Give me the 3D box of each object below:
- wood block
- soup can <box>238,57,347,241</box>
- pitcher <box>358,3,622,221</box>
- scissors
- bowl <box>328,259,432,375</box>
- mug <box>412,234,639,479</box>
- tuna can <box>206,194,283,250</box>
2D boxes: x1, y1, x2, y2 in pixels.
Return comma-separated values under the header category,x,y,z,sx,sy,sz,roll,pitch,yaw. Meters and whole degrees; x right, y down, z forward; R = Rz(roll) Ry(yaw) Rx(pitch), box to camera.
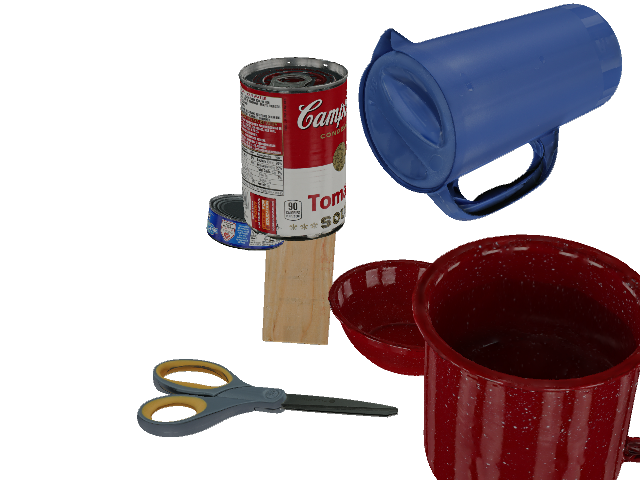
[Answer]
category,x,y,z,sx,sy,sz,roll,pitch,yaw
wood block,-0.027,0.023,1.401,0.090,0.206,0.091,4,24,-1
soup can,-0.017,-0.059,0.682,0.068,0.102,0.068,0,25,0
pitcher,0.170,-0.133,1.004,0.242,0.149,0.145,-23,46,-29
scissors,-0.052,0.130,0.805,0.202,0.016,0.096,11,32,28
bowl,0.087,0.080,1.011,0.162,0.055,0.162,3,28,-2
mug,0.094,0.058,0.421,0.117,0.081,0.093,7,36,14
tuna can,-0.077,-0.020,1.132,0.086,0.034,0.086,9,20,-3
